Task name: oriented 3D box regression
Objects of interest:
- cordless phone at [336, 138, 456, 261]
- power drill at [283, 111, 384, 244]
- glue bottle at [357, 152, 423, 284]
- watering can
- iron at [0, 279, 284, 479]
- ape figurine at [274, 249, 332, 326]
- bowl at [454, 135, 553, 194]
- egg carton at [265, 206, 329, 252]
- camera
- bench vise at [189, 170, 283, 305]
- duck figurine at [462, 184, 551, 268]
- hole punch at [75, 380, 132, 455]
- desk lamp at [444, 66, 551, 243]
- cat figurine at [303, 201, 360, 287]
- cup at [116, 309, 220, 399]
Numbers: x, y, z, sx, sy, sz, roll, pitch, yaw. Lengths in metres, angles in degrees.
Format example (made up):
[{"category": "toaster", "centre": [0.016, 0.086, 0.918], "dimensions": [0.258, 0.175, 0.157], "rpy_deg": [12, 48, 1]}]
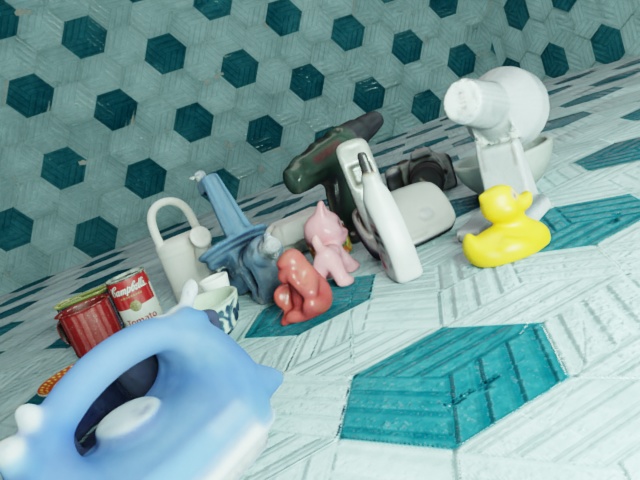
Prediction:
[{"category": "cordless phone", "centre": [0.110, -0.076, 0.863], "dimensions": [0.148, 0.185, 0.094], "rpy_deg": [-23, 12, -11]}, {"category": "power drill", "centre": [0.052, -0.108, 1.057], "dimensions": [0.230, 0.208, 0.075], "rpy_deg": [-26, 13, -25]}, {"category": "glue bottle", "centre": [0.081, -0.032, 0.740], "dimensions": [0.037, 0.173, 0.078], "rpy_deg": [-23, 12, -9]}, {"category": "watering can", "centre": [-0.249, 0.011, 1.067], "dimensions": [0.172, 0.194, 0.101], "rpy_deg": [-13, 14, 32]}, {"category": "iron", "centre": [-0.145, 0.139, 0.421], "dimensions": [0.118, 0.141, 0.259], "rpy_deg": [-12, 14, 35]}, {"category": "ape figurine", "centre": [-0.027, 0.055, 0.730], "dimensions": [0.076, 0.092, 0.077], "rpy_deg": [-25, 12, -19]}, {"category": "bowl", "centre": [0.316, -0.116, 0.970], "dimensions": [0.167, 0.075, 0.167], "rpy_deg": [-20, 11, 4]}, {"category": "egg carton", "centre": [-0.034, -0.017, 1.137], "dimensions": [0.150, 0.069, 0.107], "rpy_deg": [-24, 12, -18]}, {"category": "camera", "centre": [0.201, -0.130, 1.173], "dimensions": [0.143, 0.101, 0.137], "rpy_deg": [-17, 12, 16]}, {"category": "bench vise", "centre": [-0.119, -0.016, 0.897], "dimensions": [0.206, 0.220, 0.122], "rpy_deg": [-10, 16, 42]}, {"category": "duck figurine", "centre": [0.214, -0.022, 0.680], "dimensions": [0.104, 0.086, 0.077], "rpy_deg": [-22, 12, -5]}, {"category": "hole punch", "centre": [-0.247, 0.169, 0.587], "dimensions": [0.101, 0.091, 0.109], "rpy_deg": [-16, 12, 21]}, {"category": "desk lamp", "centre": [0.250, -0.131, 0.803], "dimensions": [0.117, 0.214, 0.204], "rpy_deg": [-11, 15, 40]}, {"category": "cat figurine", "centre": [0.008, 0.003, 0.847], "dimensions": [0.067, 0.118, 0.128], "rpy_deg": [-18, 12, 13]}, {"category": "cup", "centre": [-0.145, 0.130, 0.580], "dimensions": [0.118, 0.095, 0.091], "rpy_deg": [-26, 13, -24]}]
